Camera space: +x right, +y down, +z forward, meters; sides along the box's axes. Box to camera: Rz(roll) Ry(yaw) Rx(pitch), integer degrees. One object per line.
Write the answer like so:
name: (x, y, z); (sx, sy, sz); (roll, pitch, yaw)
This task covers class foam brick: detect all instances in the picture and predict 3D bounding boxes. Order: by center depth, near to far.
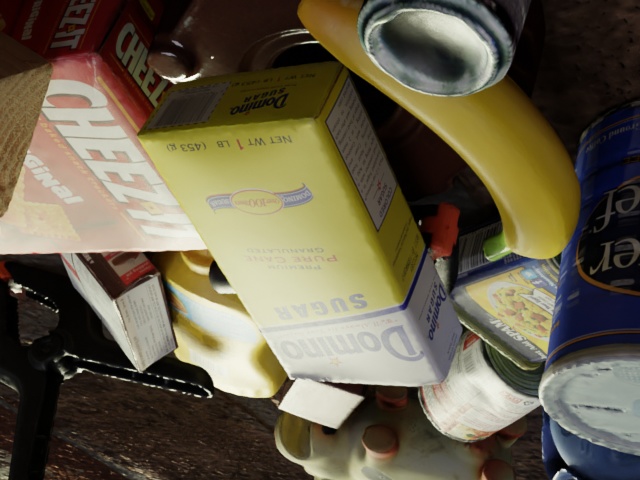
foam brick: (0.006, 0.100, 0.800); (0.051, 0.053, 0.078); (19, 149, -5)

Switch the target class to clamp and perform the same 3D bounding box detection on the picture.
clamp: (0.028, 0.024, 0.595); (0.120, 0.039, 0.172); (24, 155, -32)
clamp: (-0.198, 0.096, 0.782); (0.210, 0.164, 0.036); (40, 162, 31)

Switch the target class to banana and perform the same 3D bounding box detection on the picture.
banana: (0.065, -0.040, 0.451); (0.070, 0.037, 0.197); (-10, 142, 29)

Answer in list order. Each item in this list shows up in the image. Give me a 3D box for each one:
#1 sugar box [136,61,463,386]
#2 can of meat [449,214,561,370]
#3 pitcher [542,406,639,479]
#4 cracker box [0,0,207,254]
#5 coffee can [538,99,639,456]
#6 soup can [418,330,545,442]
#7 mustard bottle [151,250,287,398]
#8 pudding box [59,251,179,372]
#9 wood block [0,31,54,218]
sugar box: (-0.003, 0.001, 0.503); (0.093, 0.048, 0.176); (-2, 133, 30)
can of meat: (0.128, 0.024, 0.608); (0.102, 0.057, 0.084); (37, 143, -25)
pitcher: (0.268, 0.120, 0.650); (0.242, 0.145, 0.149); (30, 160, -29)
cracker box: (-0.160, -0.060, 0.595); (0.214, 0.072, 0.164); (-1, 146, 25)
coffee can: (0.164, 0.018, 0.500); (0.103, 0.140, 0.103); (12, 150, 7)
soup can: (0.116, 0.089, 0.713); (0.068, 0.068, 0.102); (21, 149, -9)
mustard bottle: (-0.067, 0.039, 0.724); (0.096, 0.058, 0.192); (27, 153, 16)
pudding box: (-0.139, 0.027, 0.720); (0.090, 0.039, 0.113); (47, 161, 23)
wood block: (-0.238, -0.086, 0.484); (0.206, 0.090, 0.090); (32, 118, 11)
